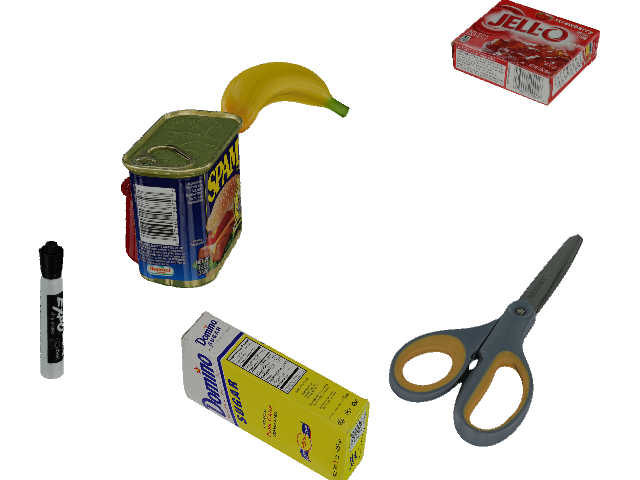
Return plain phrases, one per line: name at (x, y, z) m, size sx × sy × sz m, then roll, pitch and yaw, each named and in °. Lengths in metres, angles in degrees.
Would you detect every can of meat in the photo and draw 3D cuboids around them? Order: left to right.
can of meat at (-0.086, -0.028, 0.698) m, size 0.057 × 0.084 × 0.102 m, roll 5°, pitch 28°, yaw 11°

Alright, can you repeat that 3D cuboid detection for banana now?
banana at (-0.042, -0.135, 0.982) m, size 0.070 × 0.037 × 0.197 m, roll 37°, pitch 28°, yaw 20°

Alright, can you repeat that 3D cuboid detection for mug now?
mug at (-0.176, -0.027, 1.171) m, size 0.093 × 0.081 × 0.117 m, roll -9°, pitch 31°, yaw -26°

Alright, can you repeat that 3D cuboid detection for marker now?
marker at (-0.216, 0.056, 0.859) m, size 0.020 × 0.121 × 0.020 m, roll 5°, pitch 26°, yaw -3°

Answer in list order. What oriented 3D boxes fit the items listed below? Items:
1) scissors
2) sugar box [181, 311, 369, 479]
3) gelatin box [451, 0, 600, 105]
scissors at (0.107, 0.050, 0.686) m, size 0.096 × 0.016 × 0.201 m, roll 11°, pitch 41°, yaw 15°
sugar box at (-0.043, 0.142, 0.955) m, size 0.176 × 0.093 × 0.048 m, roll 24°, pitch 49°, yaw 19°
gelatin box at (0.158, -0.148, 0.824) m, size 0.089 × 0.030 × 0.073 m, roll 28°, pitch 54°, yaw 30°
